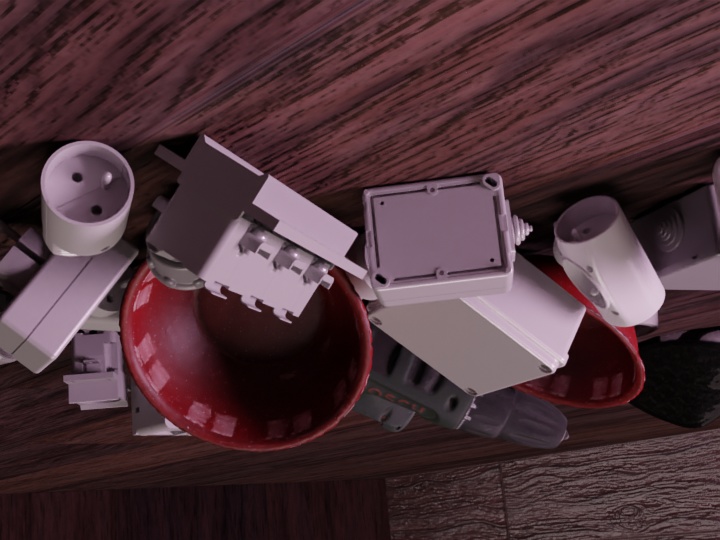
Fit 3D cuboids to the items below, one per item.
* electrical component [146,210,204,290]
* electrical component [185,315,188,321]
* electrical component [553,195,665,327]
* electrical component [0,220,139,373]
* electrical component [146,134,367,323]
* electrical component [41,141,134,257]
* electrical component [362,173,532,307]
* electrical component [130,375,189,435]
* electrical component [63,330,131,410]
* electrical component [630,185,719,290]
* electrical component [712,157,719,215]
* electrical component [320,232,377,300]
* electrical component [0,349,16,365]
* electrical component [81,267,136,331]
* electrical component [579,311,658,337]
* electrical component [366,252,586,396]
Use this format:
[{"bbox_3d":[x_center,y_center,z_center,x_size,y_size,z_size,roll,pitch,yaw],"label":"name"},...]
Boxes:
[{"bbox_3d":[-0.100,-0.019,0.609,0.048,0.048,0.062,-4,159,-4],"label":"electrical component"},{"bbox_3d":[-0.120,0.022,0.768,0.081,0.042,0.064,7,165,-37],"label":"electrical component"},{"bbox_3d":[0.152,-0.011,0.698,0.044,0.077,0.079,-40,-149,-5],"label":"electrical component"},{"bbox_3d":[-0.185,0.001,0.614,0.076,0.083,0.047,40,150,-13],"label":"electrical component"},{"bbox_3d":[-0.055,-0.017,0.567,0.079,0.063,0.121,32,-179,23],"label":"electrical component"},{"bbox_3d":[-0.140,-0.031,0.547,0.043,0.043,0.081,-1,165,-16],"label":"electrical component"},{"bbox_3d":[0.053,-0.016,0.637,0.096,0.061,0.061,-7,166,6],"label":"electrical component"},{"bbox_3d":[-0.129,0.104,0.986,0.150,0.089,0.062,8,160,-42],"label":"electrical component"},{"bbox_3d":[-0.227,0.086,0.933,0.042,0.063,0.081,-5,166,-3],"label":"electrical component"},{"bbox_3d":[0.240,-0.020,0.715,0.100,0.048,0.100,1,165,-23],"label":"electrical component"},{"bbox_3d":[0.241,-0.021,0.616,0.054,0.095,0.059,-13,164,28],"label":"electrical component"},{"bbox_3d":[0.000,0.000,0.716,0.045,0.045,0.055,7,161,-41],"label":"electrical component"},{"bbox_3d":[-0.284,0.052,0.817,0.055,0.045,0.045,-14,164,29],"label":"electrical component"},{"bbox_3d":[-0.173,0.013,0.705,0.077,0.044,0.079,6,162,-39],"label":"electrical component"},{"bbox_3d":[0.198,0.038,0.904,0.108,0.060,0.108,-5,166,-1],"label":"electrical component"},{"bbox_3d":[0.078,0.028,0.739,0.109,0.056,0.109,37,151,-13],"label":"electrical component"}]
